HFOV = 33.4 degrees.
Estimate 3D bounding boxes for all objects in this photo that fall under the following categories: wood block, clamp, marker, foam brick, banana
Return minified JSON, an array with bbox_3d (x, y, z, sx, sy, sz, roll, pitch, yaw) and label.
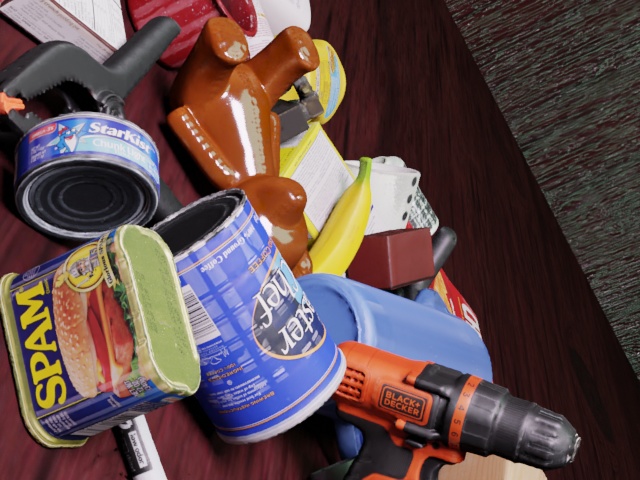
[{"bbox_3d":[0.178,0.279,1.122,0.090,0.091,0.206,63,19,-7],"label":"wood block"},{"bbox_3d":[-0.145,-0.071,0.710,0.209,0.036,0.164,-18,100,-63],"label":"clamp"},{"bbox_3d":[-0.117,0.095,0.635,0.020,0.020,0.121,6,62,-69],"label":"marker"},{"bbox_3d":[0.068,0.018,1.034,0.078,0.053,0.051,-11,97,-51],"label":"foam brick"},{"bbox_3d":[0.001,0.012,0.962,0.197,0.037,0.069,-58,142,-35],"label":"banana"},{"bbox_3d":[0.089,0.060,1.104,0.039,0.120,0.171,36,41,-35],"label":"clamp"}]

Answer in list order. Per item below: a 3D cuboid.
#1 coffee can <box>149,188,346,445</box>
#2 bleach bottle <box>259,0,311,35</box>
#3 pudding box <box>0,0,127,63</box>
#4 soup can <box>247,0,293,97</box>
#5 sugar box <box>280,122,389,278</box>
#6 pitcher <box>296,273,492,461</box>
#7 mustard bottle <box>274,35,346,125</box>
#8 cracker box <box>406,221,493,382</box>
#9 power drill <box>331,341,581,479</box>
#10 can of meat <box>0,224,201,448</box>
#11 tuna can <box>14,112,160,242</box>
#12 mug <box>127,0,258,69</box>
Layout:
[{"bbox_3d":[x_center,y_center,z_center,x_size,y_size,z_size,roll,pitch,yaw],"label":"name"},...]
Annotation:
[{"bbox_3d":[-0.060,0.051,0.717,0.140,0.103,0.102,59,19,-18],"label":"coffee can"},{"bbox_3d":[-0.101,-0.309,1.118,0.250,0.068,0.102,40,31,-49],"label":"bleach bottle"},{"bbox_3d":[-0.184,-0.176,0.755,0.113,0.039,0.090,35,36,-55],"label":"pudding box"},{"bbox_3d":[-0.076,-0.183,1.021,0.102,0.069,0.068,68,18,9],"label":"soup can"},{"bbox_3d":[0.008,-0.020,1.043,0.176,0.048,0.093,57,48,-33],"label":"sugar box"},{"bbox_3d":[0.047,0.115,0.922,0.149,0.145,0.242,55,15,29],"label":"pitcher"},{"bbox_3d":[-0.011,-0.176,1.192,0.191,0.058,0.096,-23,114,-73],"label":"mustard bottle"},{"bbox_3d":[0.129,0.105,1.231,0.213,0.072,0.164,49,25,-43],"label":"cracker box"},{"bbox_3d":[0.076,0.180,0.761,0.057,0.185,0.188,-11,117,-65],"label":"power drill"},{"bbox_3d":[-0.119,0.051,0.581,0.057,0.084,0.102,25,45,-63],"label":"can of meat"},{"bbox_3d":[-0.138,-0.035,0.633,0.086,0.086,0.034,44,31,-49],"label":"tuna can"},{"bbox_3d":[-0.106,-0.190,0.921,0.117,0.082,0.093,60,19,-18],"label":"mug"}]
